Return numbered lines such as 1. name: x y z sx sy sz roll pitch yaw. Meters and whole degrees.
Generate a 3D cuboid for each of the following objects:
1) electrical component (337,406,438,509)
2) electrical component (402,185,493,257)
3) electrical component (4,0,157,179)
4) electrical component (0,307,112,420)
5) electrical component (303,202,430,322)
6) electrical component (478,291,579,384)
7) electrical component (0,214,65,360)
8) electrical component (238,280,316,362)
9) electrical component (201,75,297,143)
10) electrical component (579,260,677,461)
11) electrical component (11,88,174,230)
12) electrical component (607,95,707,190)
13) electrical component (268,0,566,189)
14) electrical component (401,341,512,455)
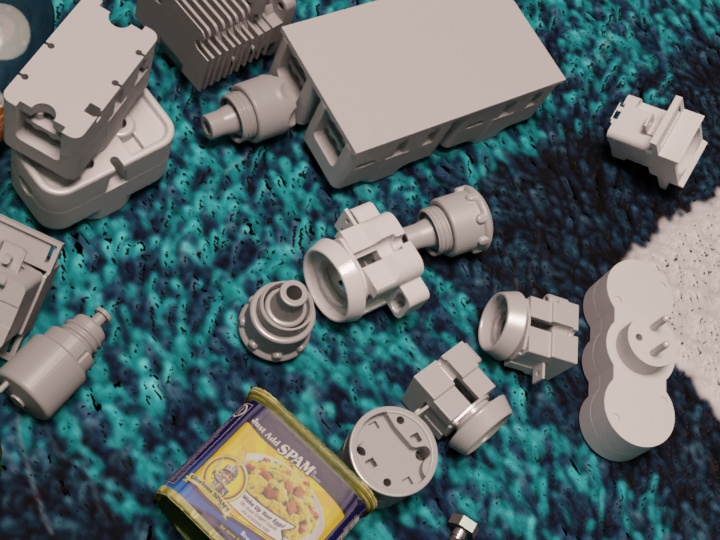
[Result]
1. electrical component: 0.014 0.117 0.659 0.055 0.047 0.055 7 64 -14
2. electrical component: 0.058 -0.029 0.747 0.062 0.048 0.048 -18 72 -18
3. electrical component: -0.165 -0.105 0.633 0.050 0.055 0.089 30 60 -3
4. electrical component: -0.177 0.052 0.632 0.040 0.040 0.078 39 60 3
5. electrical component: 0.000 0.000 0.706 0.057 0.058 0.078 -24 75 -29
6. electrical component: 0.114 0.042 0.730 0.055 0.048 0.066 17 61 -18
7. electrical component: -0.245 -0.003 0.617 0.121 0.063 0.078 25 101 -5
8. electrical component: -0.048 0.027 0.674 0.048 0.062 0.048 7 63 -15
9. electrical component: -0.078 -0.107 0.740 0.062 0.043 0.043 -24 75 -26
10. electrical component: 0.190 0.054 0.731 0.052 0.073 0.138 14 62 -11
11. electrical component: -0.170 -0.070 0.683 0.095 0.059 0.053 -32 78 -28
12. electrical component: 0.225 -0.100 0.818 0.064 0.081 0.042 26 80 27
13. electrical component: 0.040 -0.139 0.782 0.186 0.060 0.105 -22 74 -27
14. electrical component: 0.064 0.085 0.693 0.066 0.048 0.055 -33 71 -28
